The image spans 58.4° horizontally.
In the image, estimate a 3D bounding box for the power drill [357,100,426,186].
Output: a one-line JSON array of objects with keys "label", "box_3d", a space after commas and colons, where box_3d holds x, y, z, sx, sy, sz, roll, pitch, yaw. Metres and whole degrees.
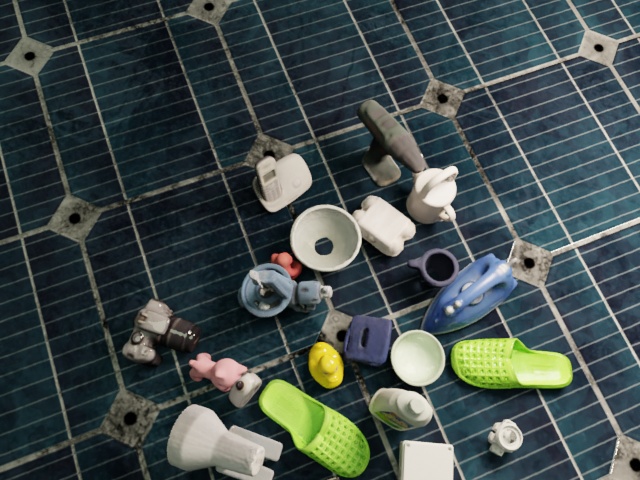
[{"label": "power drill", "box_3d": [0.164, -0.216, 1.379, 0.076, 0.208, 0.229, -30, 75, -12]}]

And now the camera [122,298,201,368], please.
[{"label": "camera", "box_3d": [-0.343, 0.213, 1.259, 0.136, 0.101, 0.143, 19, 71, 4]}]

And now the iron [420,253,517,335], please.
[{"label": "iron", "box_3d": [0.341, 0.127, 1.304, 0.258, 0.141, 0.118, -36, 76, -14]}]

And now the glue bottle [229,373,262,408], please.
[{"label": "glue bottle", "box_3d": [-0.160, 0.309, 1.196, 0.037, 0.173, 0.078, 40, 74, 11]}]

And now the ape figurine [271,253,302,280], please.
[{"label": "ape figurine", "box_3d": [-0.083, 0.057, 1.332, 0.077, 0.092, 0.076, 43, 74, 11]}]

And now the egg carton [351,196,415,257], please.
[{"label": "egg carton", "box_3d": [0.150, -0.033, 1.388, 0.150, 0.069, 0.107, 37, 73, 10]}]

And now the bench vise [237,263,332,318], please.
[{"label": "bench vise", "box_3d": [-0.082, 0.095, 1.251, 0.207, 0.220, 0.121, -16, 72, -8]}]

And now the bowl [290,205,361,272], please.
[{"label": "bowl", "box_3d": [0.013, 0.005, 1.364, 0.167, 0.075, 0.167, 1, 71, -3]}]

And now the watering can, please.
[{"label": "watering can", "box_3d": [0.265, -0.123, 1.359, 0.172, 0.194, 0.101, 36, 73, 10]}]

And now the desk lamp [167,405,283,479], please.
[{"label": "desk lamp", "box_3d": [-0.183, 0.415, 1.137, 0.203, 0.213, 0.118, 18, 71, 3]}]

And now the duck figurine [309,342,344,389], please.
[{"label": "duck figurine", "box_3d": [0.015, 0.274, 1.264, 0.077, 0.086, 0.104, -20, 73, -10]}]

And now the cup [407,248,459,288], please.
[{"label": "cup", "box_3d": [0.256, 0.074, 1.342, 0.117, 0.095, 0.092, 9, 70, 0]}]

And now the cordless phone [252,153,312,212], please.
[{"label": "cordless phone", "box_3d": [-0.092, -0.158, 1.357, 0.148, 0.185, 0.094, -39, 77, -14]}]

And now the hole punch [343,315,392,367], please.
[{"label": "hole punch", "box_3d": [0.105, 0.227, 1.283, 0.101, 0.091, 0.109, 12, 71, 1]}]

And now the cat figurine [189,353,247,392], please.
[{"label": "cat figurine", "box_3d": [-0.222, 0.283, 1.232, 0.127, 0.118, 0.067, 18, 71, 3]}]
